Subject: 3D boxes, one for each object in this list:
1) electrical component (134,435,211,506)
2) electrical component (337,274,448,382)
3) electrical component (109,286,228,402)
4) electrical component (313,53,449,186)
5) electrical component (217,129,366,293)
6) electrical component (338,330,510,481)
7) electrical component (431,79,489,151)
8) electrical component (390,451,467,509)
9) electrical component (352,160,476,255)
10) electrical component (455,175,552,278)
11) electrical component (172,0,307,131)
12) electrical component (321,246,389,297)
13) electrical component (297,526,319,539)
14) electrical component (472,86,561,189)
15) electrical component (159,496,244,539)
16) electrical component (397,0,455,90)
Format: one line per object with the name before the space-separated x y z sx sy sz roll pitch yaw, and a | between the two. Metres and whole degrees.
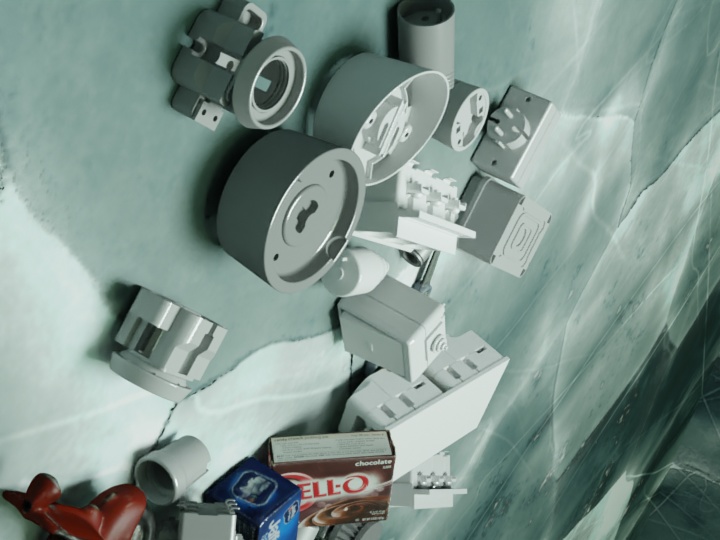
electrical component | -0.139 0.148 0.802 0.046 0.040 0.040 -30 140 -56
electrical component | 0.032 0.053 0.945 0.061 0.096 0.061 -46 149 -28
electrical component | -0.128 0.050 0.707 0.057 0.058 0.078 -63 154 -4
electrical component | 0.014 -0.110 0.794 0.099 0.064 0.099 -41 147 -35
electrical component | -0.052 -0.045 0.743 0.108 0.060 0.108 -41 147 -35
electrical component | 0.055 0.140 1.079 0.186 0.060 0.105 -24 144 -42
electrical component | 0.073 -0.133 0.895 0.055 0.047 0.055 -41 147 -35
electrical component | 0.063 0.233 1.201 0.121 0.079 0.063 23 66 -63
electrical component | 0.039 -0.052 0.893 0.121 0.079 0.063 13 82 -63
electrical component | 0.140 -0.044 1.088 0.078 0.057 0.113 -64 153 4
electrical component | -0.070 -0.119 0.647 0.078 0.057 0.058 -63 153 2
electrical component | 0.000 0.000 0.902 0.078 0.040 0.040 -8 122 -58
electrical component | -0.055 0.244 1.046 0.061 0.035 0.035 -62 154 -3
electrical component | 0.144 -0.132 1.021 0.083 0.047 0.076 -62 153 1
electrical component | -0.118 0.207 0.813 0.121 0.079 0.063 139 -45 -78
electrical component | 0.051 -0.167 0.829 0.043 0.043 0.081 -45 149 -30
